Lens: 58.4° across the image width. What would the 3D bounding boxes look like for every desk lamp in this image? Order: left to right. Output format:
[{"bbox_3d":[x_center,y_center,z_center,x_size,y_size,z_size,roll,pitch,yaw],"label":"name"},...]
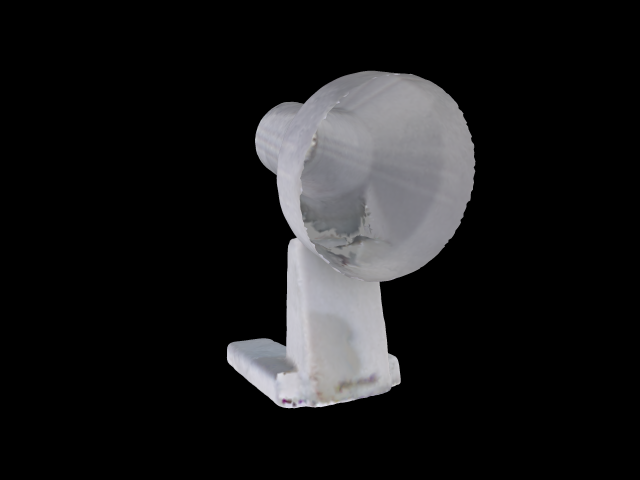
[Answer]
[{"bbox_3d":[0.004,0.001,0.400,0.118,0.213,0.202,-1,3,-27],"label":"desk lamp"}]
